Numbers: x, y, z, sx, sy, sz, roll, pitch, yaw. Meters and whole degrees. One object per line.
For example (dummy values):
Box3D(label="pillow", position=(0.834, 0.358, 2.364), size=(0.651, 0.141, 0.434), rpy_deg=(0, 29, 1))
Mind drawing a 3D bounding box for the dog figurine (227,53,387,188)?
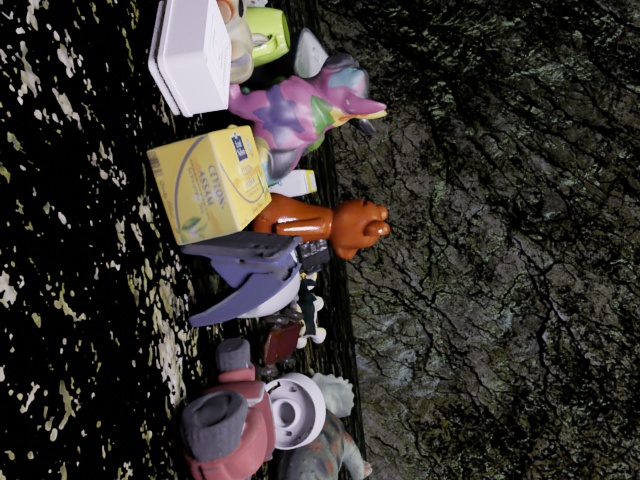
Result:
Box3D(label="dog figurine", position=(-0.018, -0.157, 0.742), size=(0.108, 0.219, 0.191), rpy_deg=(-24, 115, -80))

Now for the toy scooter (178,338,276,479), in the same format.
Box3D(label="toy scooter", position=(-0.083, 0.192, 0.530), size=(0.184, 0.075, 0.135), rpy_deg=(-92, 174, -74))

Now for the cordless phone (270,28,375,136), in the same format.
Box3D(label="cordless phone", position=(0.013, -0.244, 0.871), size=(0.146, 0.089, 0.184), rpy_deg=(42, 9, -50))

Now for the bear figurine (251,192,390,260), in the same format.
Box3D(label="bear figurine", position=(-0.001, -0.006, 0.793), size=(0.120, 0.196, 0.131), rpy_deg=(-88, -173, -66))

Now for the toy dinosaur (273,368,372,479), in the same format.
Box3D(label="toy dinosaur", position=(-0.015, 0.332, 0.809), size=(0.405, 0.131, 0.192), rpy_deg=(-45, 116, -76))

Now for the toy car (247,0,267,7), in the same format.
Box3D(label="toy car", position=(-0.112, -0.391, 0.966), size=(0.201, 0.056, 0.073), rpy_deg=(46, 37, -78))

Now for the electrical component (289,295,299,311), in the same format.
Box3D(label="electrical component", position=(-0.065, 0.079, 0.911), size=(0.102, 0.045, 0.078), rpy_deg=(76, 11, -48))

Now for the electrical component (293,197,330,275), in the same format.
Box3D(label="electrical component", position=(-0.037, -0.004, 0.983), size=(0.115, 0.058, 0.134), rpy_deg=(35, -38, 56))

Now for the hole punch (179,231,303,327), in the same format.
Box3D(label="hole punch", position=(-0.080, 0.038, 0.572), size=(0.142, 0.116, 0.092), rpy_deg=(-41, 132, -81))

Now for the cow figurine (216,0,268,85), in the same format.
Box3D(label="cow figurine", position=(-0.125, -0.289, 0.656), size=(0.127, 0.086, 0.194), rpy_deg=(-68, 150, -64))

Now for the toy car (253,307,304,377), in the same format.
Box3D(label="toy car", position=(-0.065, 0.149, 0.806), size=(0.202, 0.053, 0.089), rpy_deg=(29, 75, -80))

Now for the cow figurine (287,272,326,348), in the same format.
Box3D(label="cow figurine", position=(-0.037, 0.116, 1.042), size=(0.098, 0.068, 0.167), rpy_deg=(58, 24, -61))

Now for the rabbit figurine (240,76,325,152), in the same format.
Box3D(label="rabbit figurine", position=(-0.064, -0.184, 0.875), size=(0.170, 0.121, 0.158), rpy_deg=(-91, 165, -60))

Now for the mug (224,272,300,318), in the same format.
Box3D(label="mug", position=(-0.079, 0.050, 0.688), size=(0.107, 0.081, 0.109), rpy_deg=(-40, 129, -71))

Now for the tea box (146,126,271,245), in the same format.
Box3D(label="tea box", position=(-0.108, -0.064, 0.568), size=(0.170, 0.068, 0.098), rpy_deg=(-71, 147, -73))

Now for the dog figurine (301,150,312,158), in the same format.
Box3D(label="dog figurine", position=(-0.048, -0.288, 1.133), size=(0.172, 0.121, 0.190), rpy_deg=(70, 17, -57))

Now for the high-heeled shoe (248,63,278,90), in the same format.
Box3D(label="high-heeled shoe", position=(-0.093, -0.310, 0.993), size=(0.145, 0.086, 0.248), rpy_deg=(-107, -178, -50))
